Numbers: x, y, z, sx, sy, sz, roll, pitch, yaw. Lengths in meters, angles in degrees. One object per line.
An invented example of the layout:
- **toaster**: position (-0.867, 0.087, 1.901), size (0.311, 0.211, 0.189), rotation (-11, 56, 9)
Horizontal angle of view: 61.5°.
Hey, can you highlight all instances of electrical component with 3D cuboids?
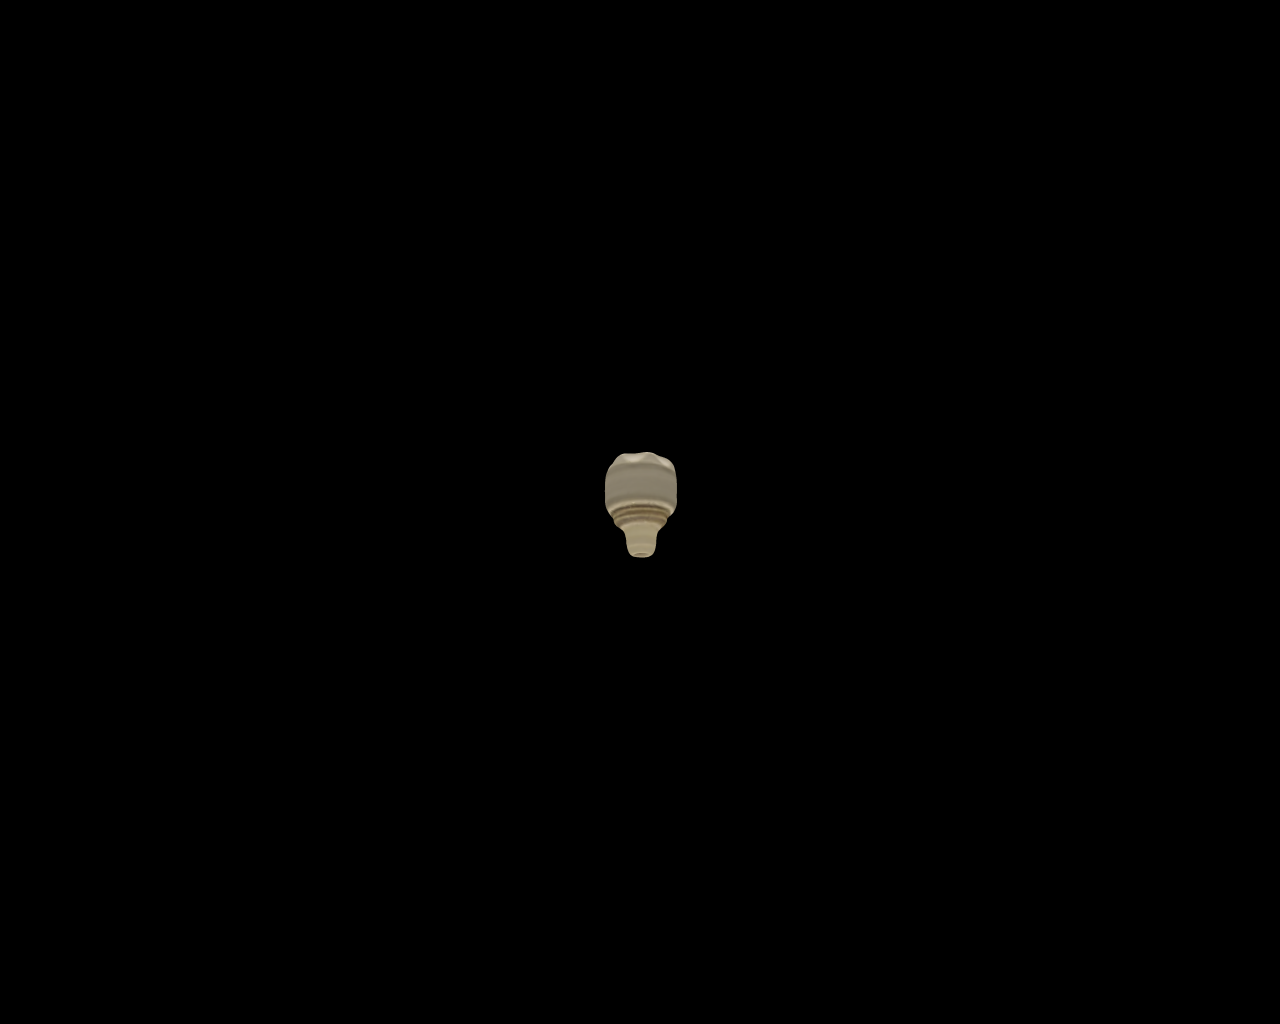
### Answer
- **electrical component**: position (0.001, -0.003, 0.650), size (0.043, 0.062, 0.043), rotation (0, -18, 0)
